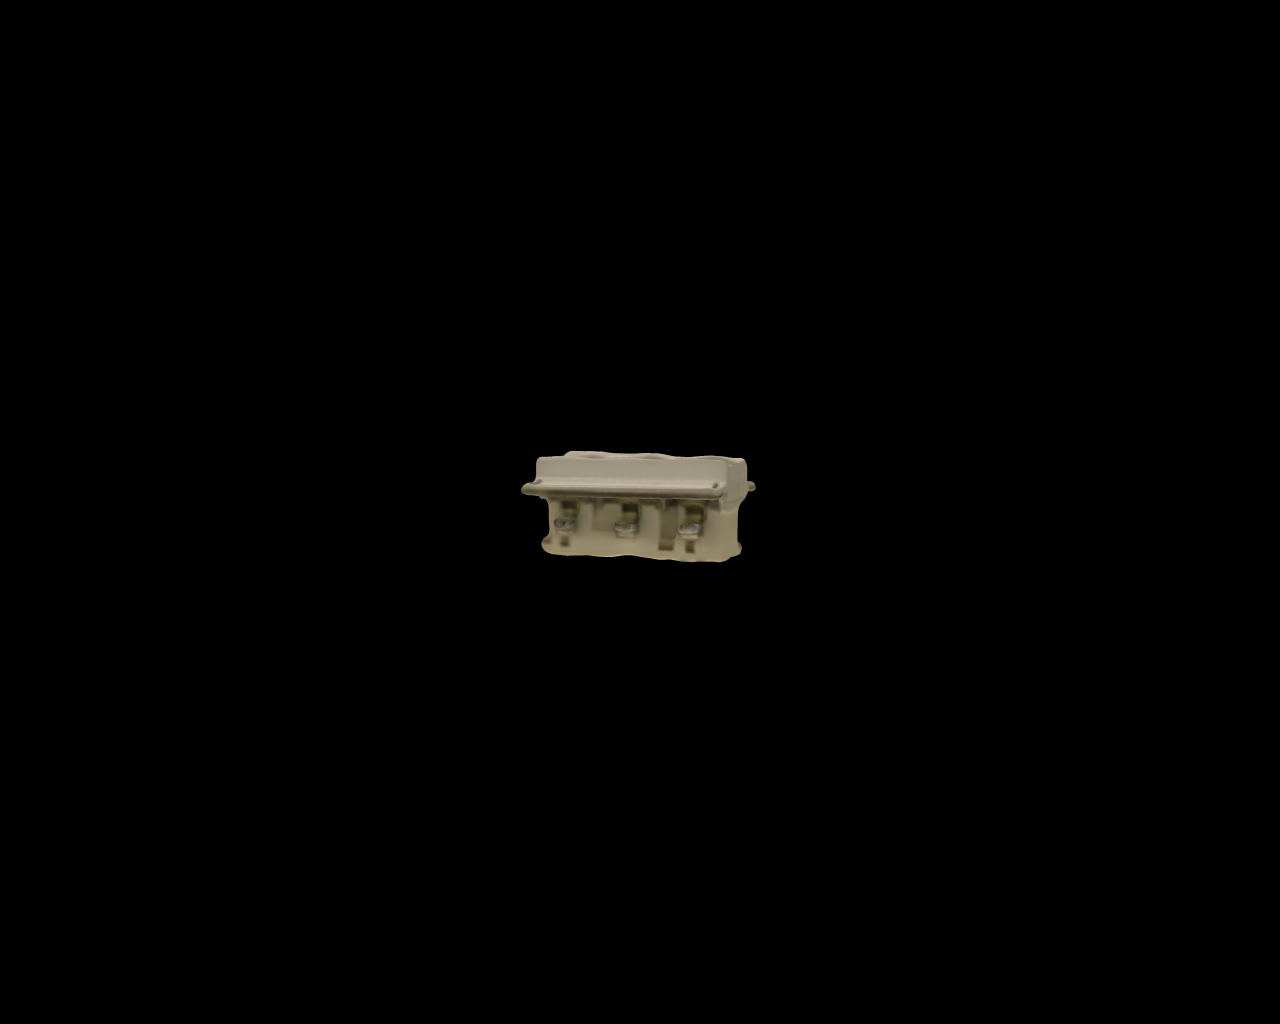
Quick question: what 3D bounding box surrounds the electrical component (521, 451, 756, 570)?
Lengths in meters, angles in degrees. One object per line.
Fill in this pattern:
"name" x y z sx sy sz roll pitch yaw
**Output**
"electrical component" 0.001 -0.003 0.650 0.121 0.063 0.079 3 8 22
